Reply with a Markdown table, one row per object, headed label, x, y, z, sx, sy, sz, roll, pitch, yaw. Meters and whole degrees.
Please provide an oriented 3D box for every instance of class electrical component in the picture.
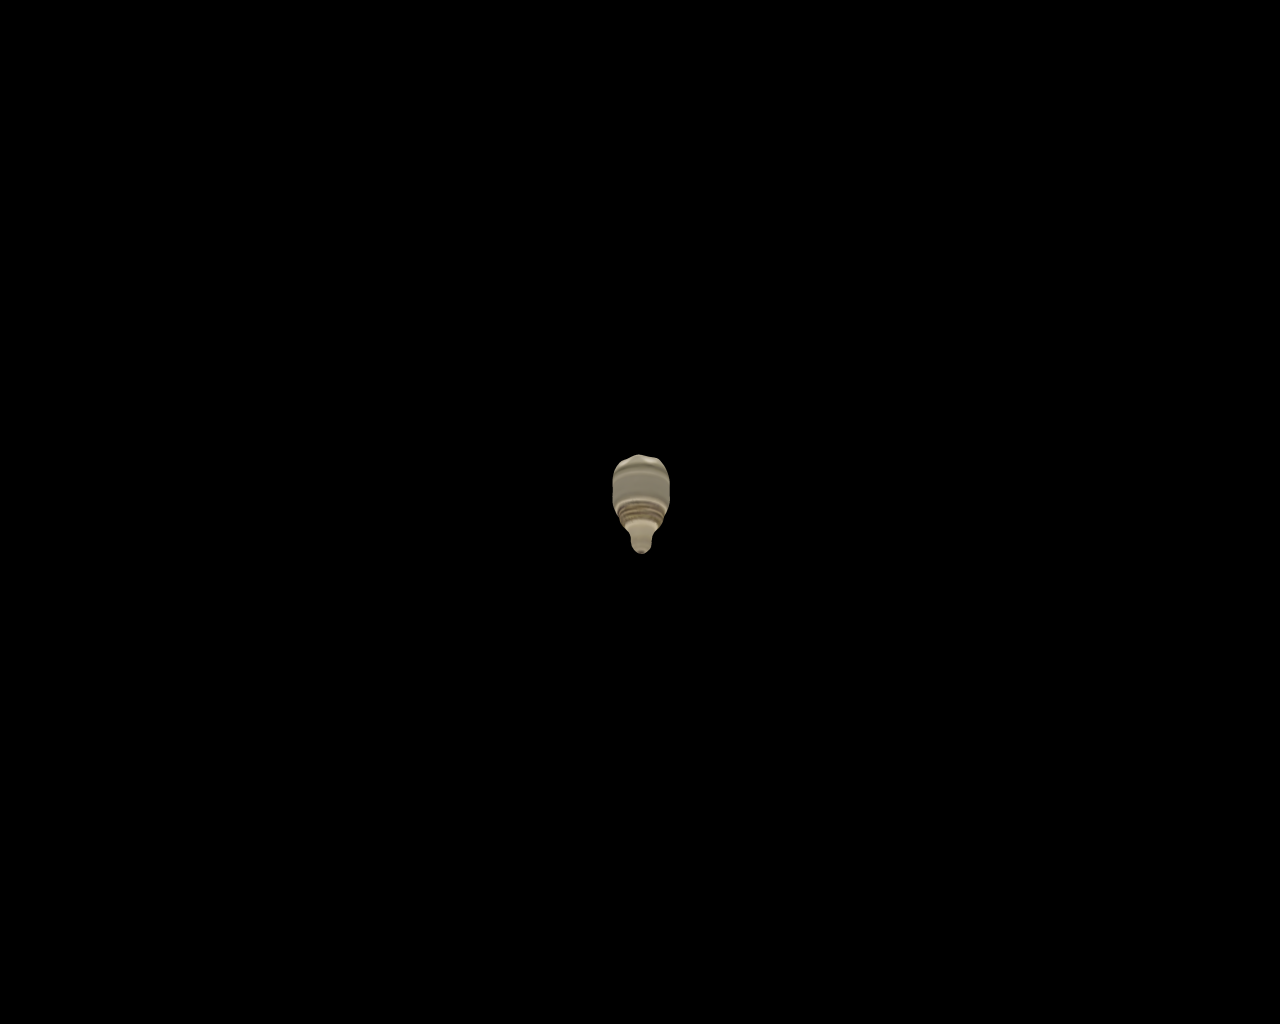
| label | x | y | z | sx | sy | sz | roll | pitch | yaw |
| --- | --- | --- | --- | --- | --- | --- | --- | --- | --- |
| electrical component | 0.001 | -0.003 | 0.650 | 0.035 | 0.061 | 0.035 | 0 | -28 | 0 |
